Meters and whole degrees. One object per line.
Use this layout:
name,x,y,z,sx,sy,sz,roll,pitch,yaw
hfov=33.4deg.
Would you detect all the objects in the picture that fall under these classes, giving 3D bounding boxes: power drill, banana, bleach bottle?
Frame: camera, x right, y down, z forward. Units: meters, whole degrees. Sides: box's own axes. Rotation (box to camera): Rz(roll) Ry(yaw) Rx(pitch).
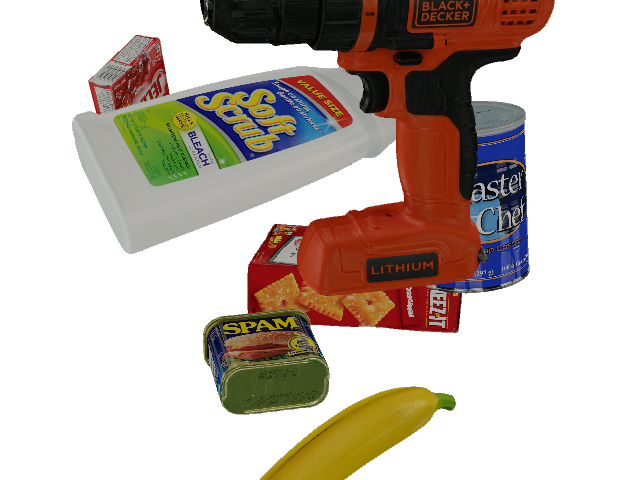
power drill,0.028,-0.063,0.571,0.184,0.188,0.057,-4,31,-13
banana,0.007,0.153,0.713,0.197,0.069,0.037,-34,43,-4
bleach bottle,-0.039,-0.080,0.757,0.250,0.103,0.068,-23,-26,-17

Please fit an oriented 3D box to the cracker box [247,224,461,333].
cracker box,0.041,0.039,1.131,0.214,0.072,0.164,4,15,6

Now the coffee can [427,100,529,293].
coffee can,0.125,-0.039,0.910,0.103,0.140,0.103,-5,20,2

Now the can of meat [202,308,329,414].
can of meat,-0.049,0.109,0.956,0.102,0.057,0.084,-5,27,-13

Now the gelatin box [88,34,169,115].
gelatin box,-0.180,-0.143,1.021,0.030,0.073,0.089,15,46,20
